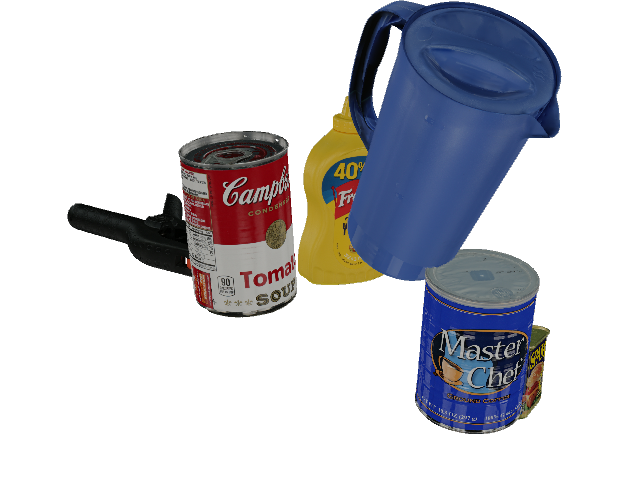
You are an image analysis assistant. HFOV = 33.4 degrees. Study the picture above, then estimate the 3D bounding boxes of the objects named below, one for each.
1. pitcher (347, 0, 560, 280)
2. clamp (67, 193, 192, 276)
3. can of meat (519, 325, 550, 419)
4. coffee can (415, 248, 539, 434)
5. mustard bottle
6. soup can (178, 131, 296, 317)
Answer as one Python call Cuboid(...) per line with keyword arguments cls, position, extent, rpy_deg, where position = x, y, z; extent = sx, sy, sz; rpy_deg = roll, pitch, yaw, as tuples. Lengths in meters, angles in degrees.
Cuboid(cls="pitcher", position=(0.095, -0.082, 0.932), extent=(0.145, 0.149, 0.243), rpy_deg=(6, -40, -13))
Cuboid(cls="clamp", position=(-0.148, -0.009, 1.019), extent=(0.120, 0.039, 0.172), rpy_deg=(-21, 35, -40))
Cuboid(cls="can of meat", position=(0.217, 0.145, 1.194), extent=(0.058, 0.084, 0.102), rpy_deg=(8, 12, 24))
Cuboid(cls="coffee can", position=(0.143, 0.092, 0.990), extent=(0.103, 0.140, 0.103), rpy_deg=(1, 26, -1))
Cuboid(cls="mustard bottle", position=(0.029, -0.053, 1.095), extent=(0.096, 0.192, 0.058), rpy_deg=(-5, 20, -25))
Cuboid(cls="soup can", position=(-0.051, -0.011, 0.676), extent=(0.068, 0.102, 0.068), rpy_deg=(-3, 22, 1))
